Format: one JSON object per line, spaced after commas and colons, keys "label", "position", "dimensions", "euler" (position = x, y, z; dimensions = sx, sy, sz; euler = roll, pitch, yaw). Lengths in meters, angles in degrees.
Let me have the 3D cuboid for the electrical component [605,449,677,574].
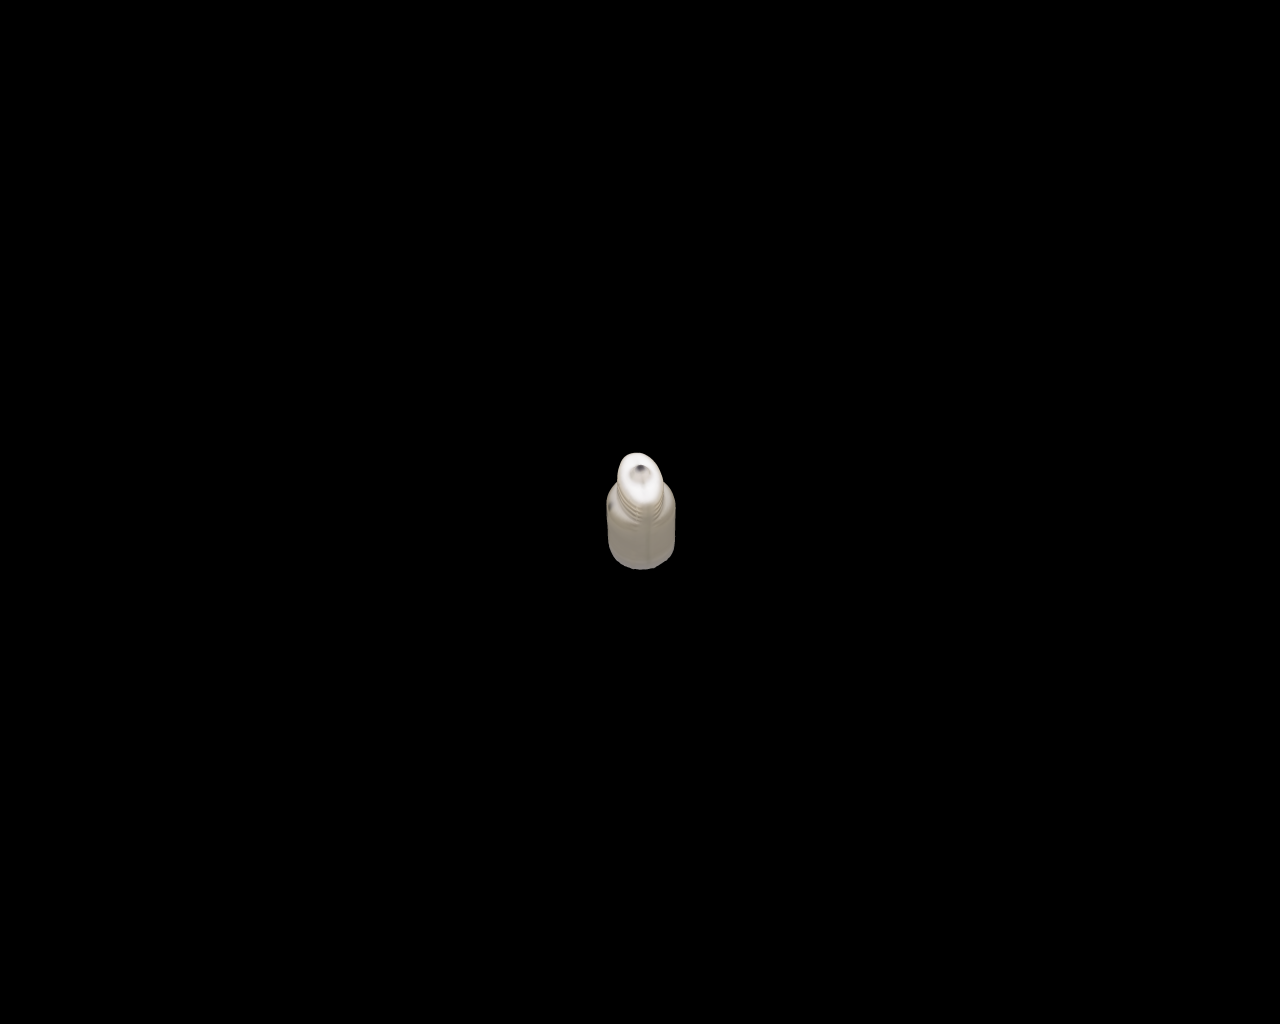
{"label": "electrical component", "position": [0.001, -0.003, 0.650], "dimensions": [0.043, 0.043, 0.080], "euler": [0, -37, 0]}
